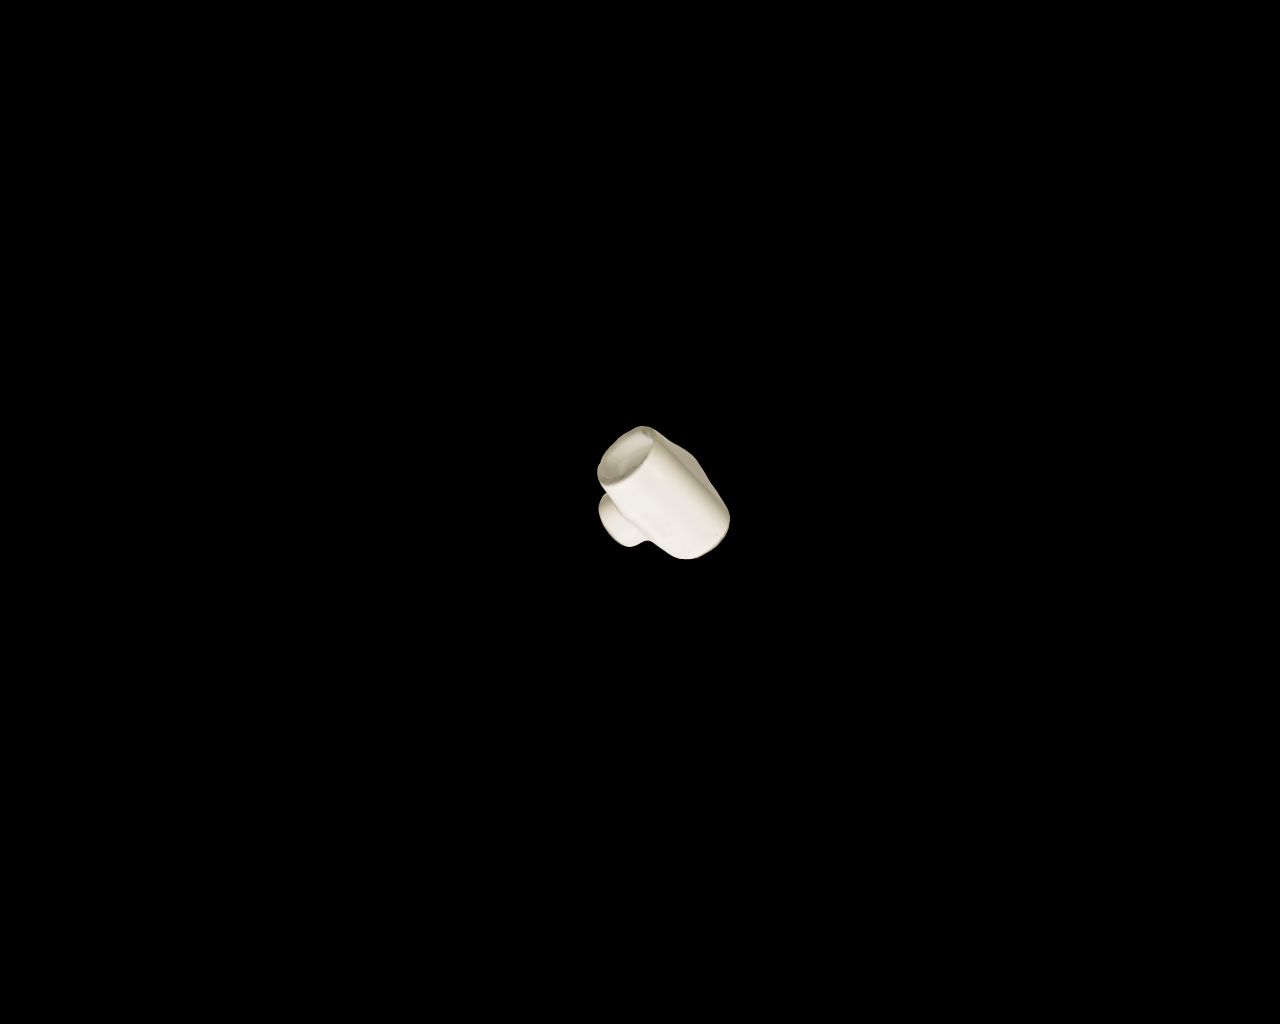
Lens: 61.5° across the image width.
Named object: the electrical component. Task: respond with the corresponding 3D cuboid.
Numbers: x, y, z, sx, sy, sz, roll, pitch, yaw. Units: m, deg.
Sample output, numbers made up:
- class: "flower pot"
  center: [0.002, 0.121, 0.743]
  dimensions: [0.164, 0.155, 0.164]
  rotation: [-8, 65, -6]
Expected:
- class: "electrical component"
  center: [0.001, -0.003, 0.650]
  dimensions: [0.079, 0.043, 0.077]
  rotation: [-29, -54, 24]
